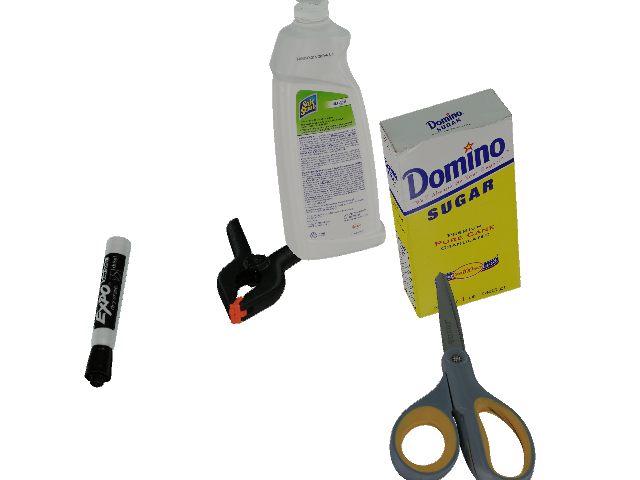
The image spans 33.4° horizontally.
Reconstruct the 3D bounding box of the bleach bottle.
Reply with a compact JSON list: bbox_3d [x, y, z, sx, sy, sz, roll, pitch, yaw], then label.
[{"bbox_3d":[0.006,-0.108,1.009,0.102,0.251,0.068,-13,30,-16],"label":"bleach bottle"}]

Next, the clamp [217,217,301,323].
[{"bbox_3d":[-0.064,0.032,1.256,0.120,0.039,0.171,-2,40,10],"label":"clamp"}]

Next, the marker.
[{"bbox_3d":[-0.157,0.052,0.790,0.020,0.121,0.020,2,-33,1],"label":"marker"}]

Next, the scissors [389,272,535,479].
[{"bbox_3d":[0.074,0.090,0.701,0.096,0.016,0.202,-10,38,-13],"label":"scissors"}]

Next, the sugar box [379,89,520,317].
[{"bbox_3d":[0.105,-0.025,0.833,0.093,0.176,0.048,-18,43,-5],"label":"sugar box"}]
